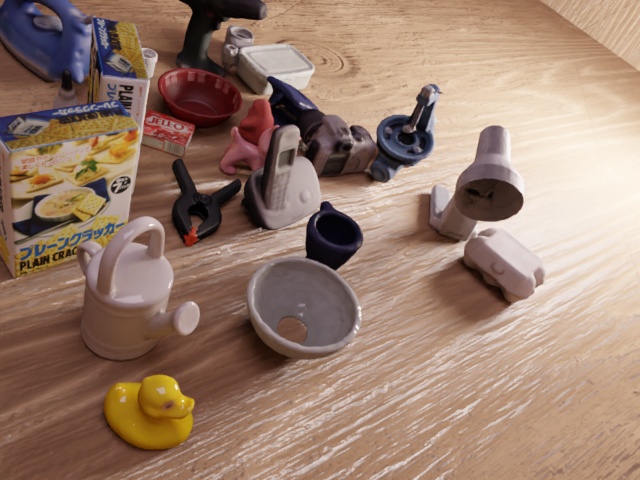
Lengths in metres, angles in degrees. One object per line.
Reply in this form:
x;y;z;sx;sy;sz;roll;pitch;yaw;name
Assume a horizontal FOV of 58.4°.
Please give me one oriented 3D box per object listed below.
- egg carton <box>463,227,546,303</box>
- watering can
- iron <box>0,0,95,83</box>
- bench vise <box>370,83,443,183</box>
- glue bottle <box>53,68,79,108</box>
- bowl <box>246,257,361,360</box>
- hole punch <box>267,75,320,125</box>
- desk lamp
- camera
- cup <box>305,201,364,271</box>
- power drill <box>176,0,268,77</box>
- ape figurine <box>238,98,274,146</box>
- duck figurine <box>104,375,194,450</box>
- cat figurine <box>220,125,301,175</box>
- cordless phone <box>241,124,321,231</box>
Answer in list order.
0.341;0.044;1.063;0.150;0.069;0.107;43;44;18;egg carton
-0.220;0.053;0.683;0.173;0.194;0.101;21;41;-5;watering can
-0.501;-0.397;1.046;0.258;0.141;0.119;33;42;9;iron
0.187;-0.239;1.164;0.121;0.219;0.207;25;41;-1;bench vise
-0.381;-0.180;0.858;0.037;0.173;0.078;3;46;-23;glue bottle
-0.030;0.108;0.811;0.168;0.074;0.167;14;43;-13;bowl
-0.060;-0.289;1.191;0.101;0.091;0.108;-26;62;-42;hole punch
0.291;-0.097;1.074;0.118;0.213;0.203;19;42;-7;desk lamp
0.024;-0.207;1.141;0.143;0.100;0.136;-9;52;-33;camera
0.008;0.003;0.922;0.092;0.095;0.117;3;46;-23;cup
-0.222;-0.438;1.174;0.229;0.208;0.076;34;42;9;power drill
-0.118;-0.232;1.103;0.078;0.092;0.076;-12;54;-35;ape figurine
-0.189;0.183;0.647;0.104;0.086;0.077;23;41;-3;duck figurine
-0.103;-0.167;1.024;0.128;0.117;0.067;14;43;-13;cat figurine
-0.046;-0.115;0.947;0.094;0.185;0.148;42;44;18;cordless phone
